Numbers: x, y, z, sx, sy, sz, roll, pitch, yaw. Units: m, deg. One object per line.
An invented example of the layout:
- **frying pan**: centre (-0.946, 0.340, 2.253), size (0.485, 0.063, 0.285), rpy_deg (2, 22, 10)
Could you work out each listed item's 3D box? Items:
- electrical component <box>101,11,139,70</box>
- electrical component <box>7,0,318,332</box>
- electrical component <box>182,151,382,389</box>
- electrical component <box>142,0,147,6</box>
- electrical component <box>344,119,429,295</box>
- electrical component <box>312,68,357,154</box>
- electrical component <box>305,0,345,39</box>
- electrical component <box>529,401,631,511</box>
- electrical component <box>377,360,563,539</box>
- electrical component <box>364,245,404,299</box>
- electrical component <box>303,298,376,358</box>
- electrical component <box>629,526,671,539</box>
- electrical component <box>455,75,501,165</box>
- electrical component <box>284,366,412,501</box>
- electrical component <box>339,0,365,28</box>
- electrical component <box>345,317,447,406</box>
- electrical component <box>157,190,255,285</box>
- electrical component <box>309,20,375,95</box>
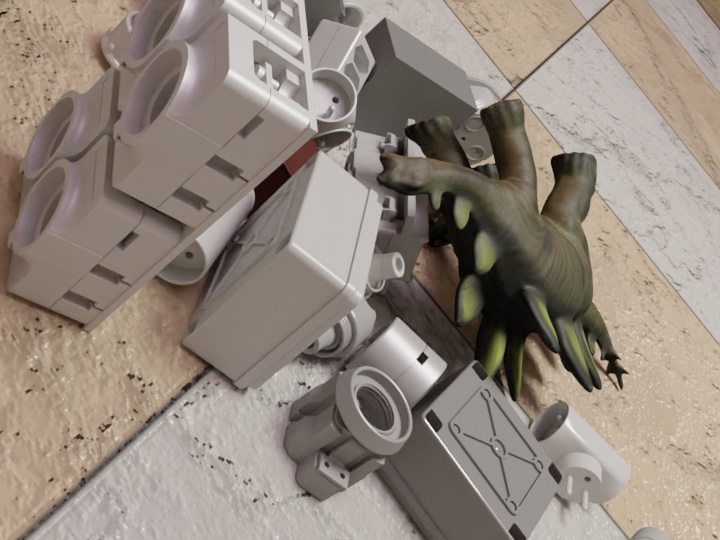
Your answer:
- **electrical component**: centre (-0.142, -0.159, 0.731), size (0.048, 0.062, 0.048), rpy_deg (35, 34, -28)
- **electrical component**: centre (-0.110, -0.066, 0.555), size (0.060, 0.186, 0.105), rpy_deg (29, 38, -35)
- **electrical component**: centre (-0.046, 0.000, 0.652), size (0.056, 0.109, 0.108), rpy_deg (38, 33, -18)
- **electrical component**: centre (-0.103, -0.184, 0.811), size (0.108, 0.060, 0.108), rpy_deg (34, 35, -28)
- **electrical component**: centre (0.016, -0.053, 0.827), size (0.063, 0.078, 0.121), rpy_deg (12, 41, -8)
- **electrical component**: centre (-0.049, -0.112, 0.806), size (0.079, 0.077, 0.044), rpy_deg (-15, 79, -18)
- **electrical component**: centre (-0.053, -0.267, 0.926), size (0.089, 0.062, 0.150), rpy_deg (70, 10, -48)
- **electrical component**: centre (0.172, 0.156, 0.848), size (0.077, 0.043, 0.079), rpy_deg (44, 31, -14)
- **electrical component**: centre (0.074, 0.132, 0.727), size (0.108, 0.056, 0.109), rpy_deg (54, 30, 2)
- **electrical component**: centre (0.000, 0.000, 0.752), size (0.048, 0.062, 0.048), rpy_deg (23, 63, -58)
- **electrical component**: centre (-0.020, 0.038, 0.711), size (0.043, 0.043, 0.062), rpy_deg (54, 31, 3)
- **electrical component**: centre (0.224, 0.227, 0.848), size (0.044, 0.044, 0.065), rpy_deg (59, 26, 11)
- **electrical component**: centre (0.096, -0.141, 1.020), size (0.080, 0.080, 0.051), rpy_deg (30, 42, -33)
- **electrical component**: centre (-0.006, 0.095, 0.657), size (0.058, 0.057, 0.078), rpy_deg (40, 33, -21)
- **electrical component**: centre (-0.025, -0.251, 1.002), size (0.045, 0.045, 0.055), rpy_deg (13, 48, -48)
- **electrical component**: centre (0.023, 0.065, 0.731), size (0.047, 0.055, 0.055), rpy_deg (47, 31, -2)
- **electrical component**: centre (-0.103, -0.045, 0.653), size (0.077, 0.043, 0.079), rpy_deg (-63, 141, -51)
- **electrical component**: centre (-0.039, -0.166, 0.879), size (0.077, 0.065, 0.047), rpy_deg (21, -16, 24)
